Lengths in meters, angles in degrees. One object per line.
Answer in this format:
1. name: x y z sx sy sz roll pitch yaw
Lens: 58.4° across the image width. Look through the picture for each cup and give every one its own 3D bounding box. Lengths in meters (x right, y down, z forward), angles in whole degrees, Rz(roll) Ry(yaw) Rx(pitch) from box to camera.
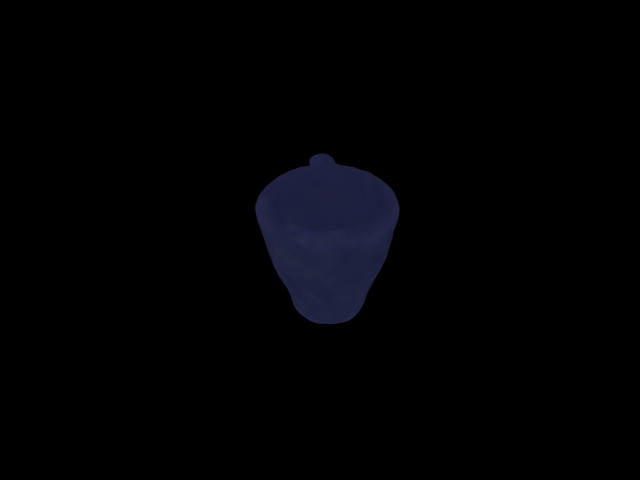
1. cup: 0.004 0.001 0.400 0.091 0.095 0.117 -3 37 -4
